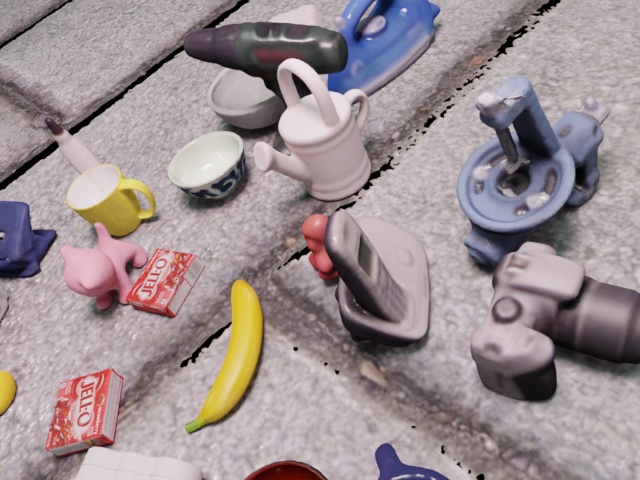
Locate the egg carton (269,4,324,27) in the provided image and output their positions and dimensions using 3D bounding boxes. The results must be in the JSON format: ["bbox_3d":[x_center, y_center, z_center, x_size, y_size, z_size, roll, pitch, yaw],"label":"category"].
[{"bbox_3d":[-0.041,-0.366,1.045,0.107,0.070,0.150,-16,47,10],"label":"egg carton"}]

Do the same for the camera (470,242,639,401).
[{"bbox_3d":[0.227,0.075,0.531,0.136,0.101,0.143,15,58,32],"label":"camera"}]

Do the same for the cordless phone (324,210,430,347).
[{"bbox_3d":[0.054,0.014,0.598,0.094,0.185,0.147,-9,49,16],"label":"cordless phone"}]

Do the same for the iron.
[{"bbox_3d":[0.079,-0.339,0.922,0.118,0.142,0.259,26,65,37],"label":"iron"}]

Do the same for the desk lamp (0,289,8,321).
[{"bbox_3d":[-0.538,0.062,0.784,0.202,0.214,0.118,-4,50,20],"label":"desk lamp"}]

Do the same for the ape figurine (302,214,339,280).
[{"bbox_3d":[0.006,0.002,0.692,0.076,0.092,0.078,-6,49,18],"label":"ape figurine"}]

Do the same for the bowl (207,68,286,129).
[{"bbox_3d":[-0.099,-0.239,0.957,0.167,0.075,0.167,-12,48,13],"label":"bowl"}]

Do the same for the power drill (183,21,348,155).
[{"bbox_3d":[-0.060,-0.223,0.834,0.229,0.209,0.075,-3,51,21],"label":"power drill"}]

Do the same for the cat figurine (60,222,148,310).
[{"bbox_3d":[-0.300,0.033,0.776,0.067,0.118,0.127,-13,48,13],"label":"cat figurine"}]

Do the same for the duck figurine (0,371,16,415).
[{"bbox_3d":[-0.453,0.192,0.726,0.104,0.086,0.077,-25,46,1],"label":"duck figurine"}]

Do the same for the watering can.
[{"bbox_3d":[-0.007,-0.146,0.755,0.100,0.194,0.173,13,58,31],"label":"watering can"}]

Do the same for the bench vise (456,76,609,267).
[{"bbox_3d":[0.217,-0.101,0.604,0.121,0.220,0.208,18,60,34],"label":"bench vise"}]

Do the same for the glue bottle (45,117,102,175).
[{"bbox_3d":[-0.377,-0.126,0.907,0.037,0.173,0.077,-44,49,-17],"label":"glue bottle"}]

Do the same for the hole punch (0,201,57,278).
[{"bbox_3d":[-0.494,-0.001,0.905,0.108,0.091,0.101,-3,51,21],"label":"hole punch"}]

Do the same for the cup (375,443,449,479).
[{"bbox_3d":[0.078,0.232,0.463,0.091,0.095,0.117,-25,46,1],"label":"cup"}]
